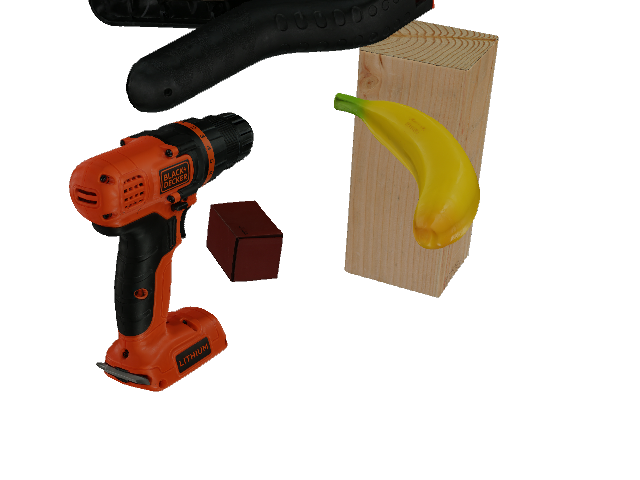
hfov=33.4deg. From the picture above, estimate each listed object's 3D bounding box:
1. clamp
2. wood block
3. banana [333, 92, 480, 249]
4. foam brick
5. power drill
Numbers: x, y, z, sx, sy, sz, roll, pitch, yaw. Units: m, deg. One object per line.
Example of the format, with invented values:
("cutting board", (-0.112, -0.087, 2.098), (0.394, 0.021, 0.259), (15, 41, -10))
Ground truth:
("clamp", (-0.023, -0.104, 0.503), (0.171, 0.039, 0.120), (-11, 42, -4))
("wood block", (0.083, -0.069, 0.898), (0.091, 0.206, 0.090), (15, 33, 20))
("banana", (0.064, -0.045, 0.684), (0.069, 0.037, 0.198), (-6, 30, -13))
("foam brick", (-0.078, 0.000, 1.085), (0.052, 0.051, 0.078), (-5, 30, -24))
("power drill", (-0.110, 0.004, 0.806), (0.057, 0.188, 0.184), (12, 24, 31))
